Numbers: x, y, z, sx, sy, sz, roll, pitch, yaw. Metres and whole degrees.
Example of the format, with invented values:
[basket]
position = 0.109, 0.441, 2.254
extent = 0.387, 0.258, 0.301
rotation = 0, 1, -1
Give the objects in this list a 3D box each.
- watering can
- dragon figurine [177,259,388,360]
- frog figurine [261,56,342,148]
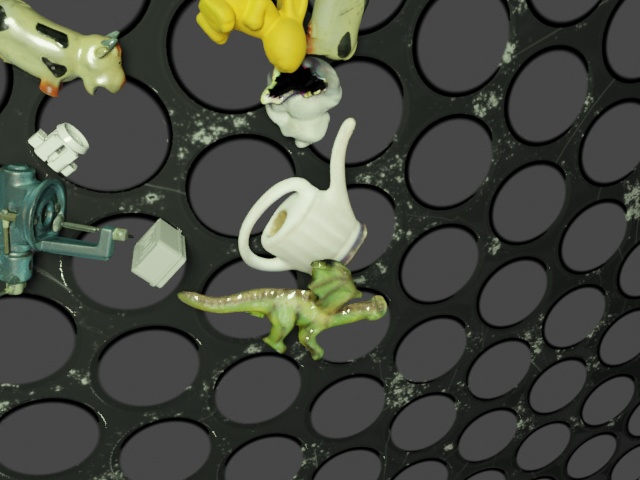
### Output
[watering can]
position = 0.003, -0.049, 0.976
extent = 0.222, 0.344, 0.106
rotation = 35, 20, -30
[dragon figurine]
position = -0.038, 0.107, 0.993
extent = 0.408, 0.125, 0.238
rotation = 21, -53, -30
[frog figurine]
position = -0.025, -0.240, 0.903
extent = 0.137, 0.125, 0.157
rotation = -24, -23, 7
